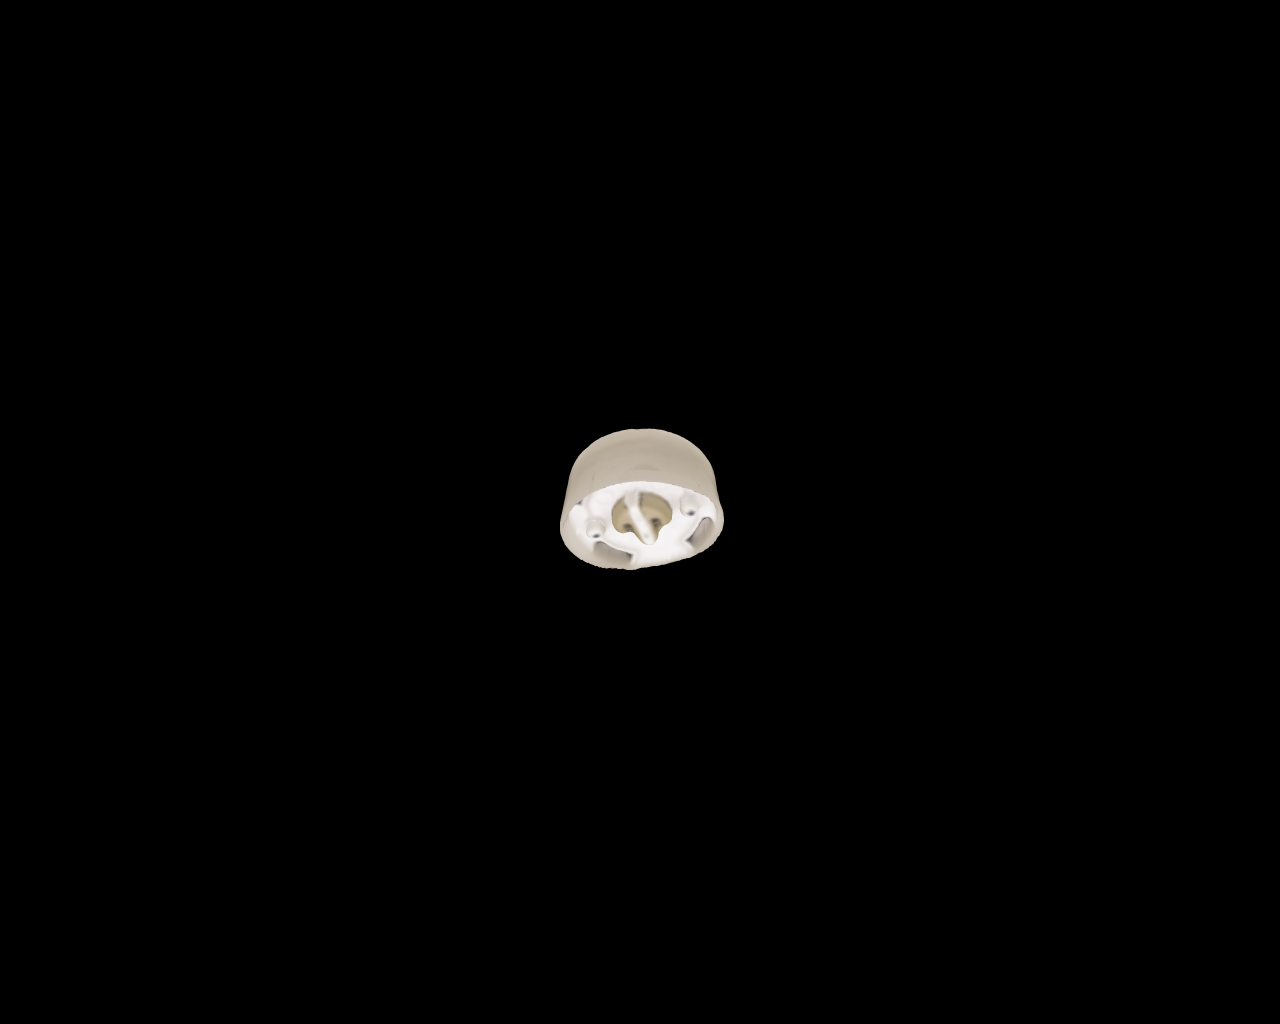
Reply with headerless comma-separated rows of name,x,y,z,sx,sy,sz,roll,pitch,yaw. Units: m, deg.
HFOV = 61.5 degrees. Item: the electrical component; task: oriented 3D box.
electrical component,0.001,-0.003,0.650,0.099,0.099,0.064,0,44,0
